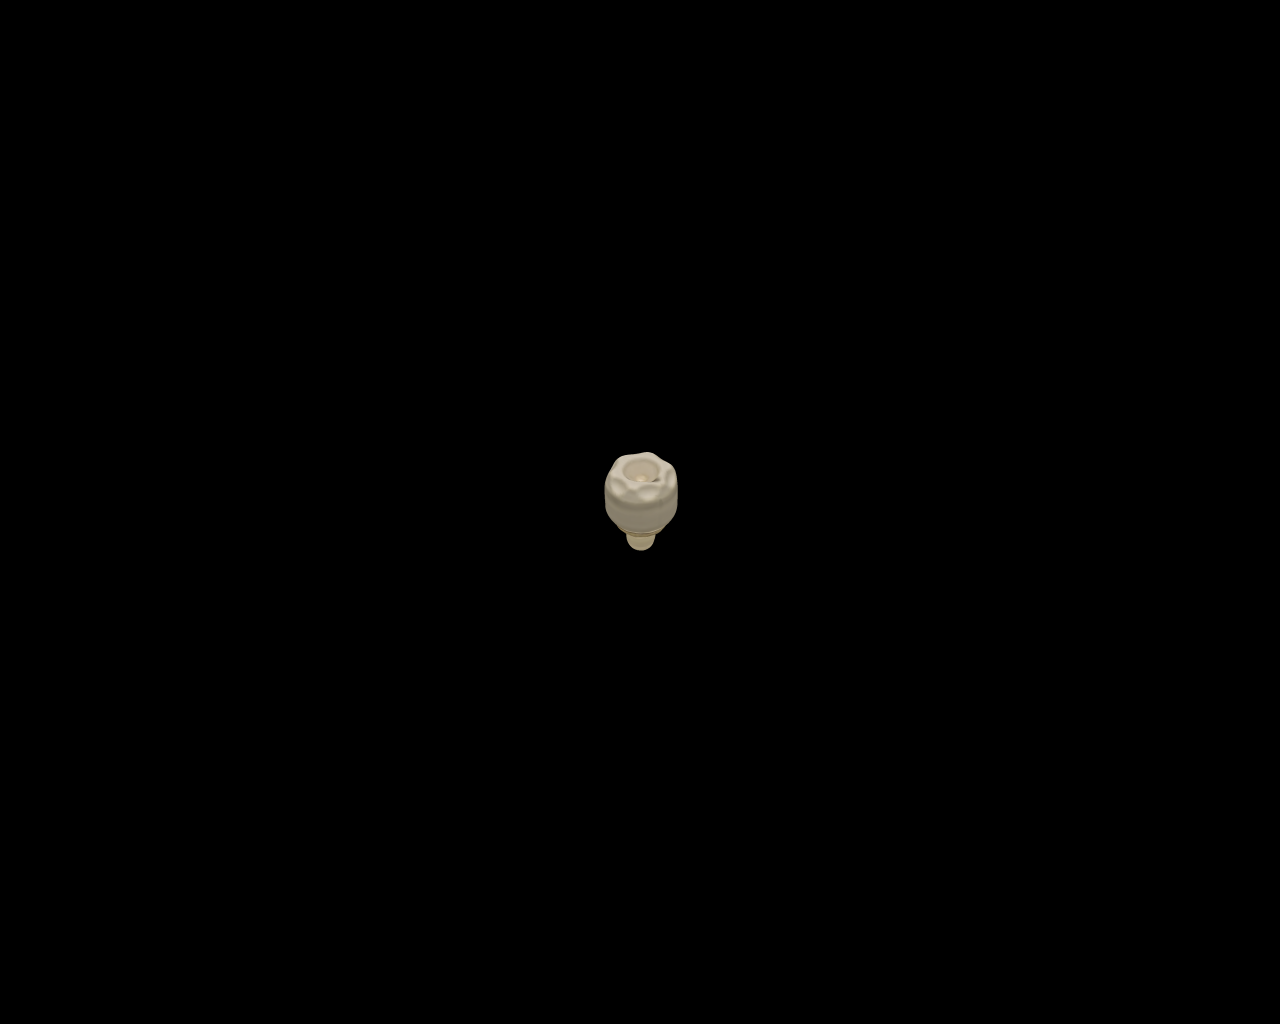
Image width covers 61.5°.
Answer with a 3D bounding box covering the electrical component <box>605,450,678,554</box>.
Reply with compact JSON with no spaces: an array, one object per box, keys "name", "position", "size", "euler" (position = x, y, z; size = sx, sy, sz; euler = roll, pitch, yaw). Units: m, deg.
[{"name":"electrical component","position":[0.001,-0.003,0.650],"size":[0.043,0.062,0.043],"euler":[0,40,0]}]
